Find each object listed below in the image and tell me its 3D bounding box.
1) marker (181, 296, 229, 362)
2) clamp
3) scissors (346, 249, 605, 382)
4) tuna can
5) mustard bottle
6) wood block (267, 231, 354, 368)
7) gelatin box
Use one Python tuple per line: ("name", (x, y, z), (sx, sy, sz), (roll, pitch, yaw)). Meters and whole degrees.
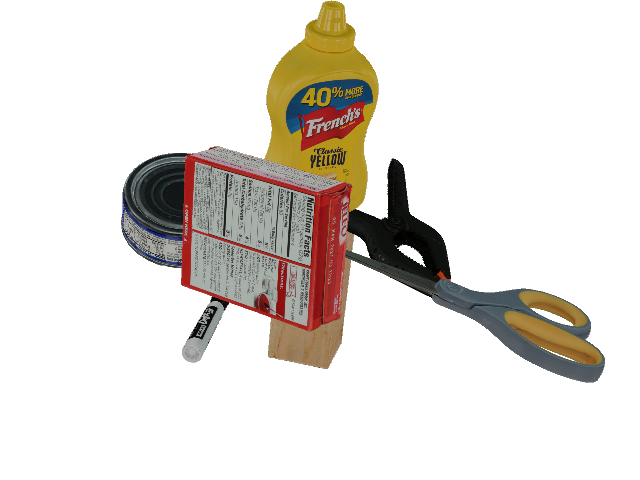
("marker", (-0.107, 0.079, 1.018), (0.020, 0.020, 0.121), (0, 23, 10))
("clamp", (0.072, -0.011, 1.242), (0.164, 0.036, 0.210), (-13, 51, -27))
("scissors", (0.099, 0.033, 0.714), (0.202, 0.016, 0.096), (29, 26, 17))
("tuna can", (-0.097, -0.023, 0.754), (0.086, 0.086, 0.034), (0, -44, -11))
("mustard bottle", (0.001, -0.110, 0.908), (0.096, 0.192, 0.058), (-8, 36, -21))
("wood block", (-0.012, 0.058, 1.470), (0.090, 0.206, 0.090), (10, 21, 10))
("gelatin box", (-0.029, -0.002, 0.543), (0.089, 0.073, 0.030), (17, 24, 31))
